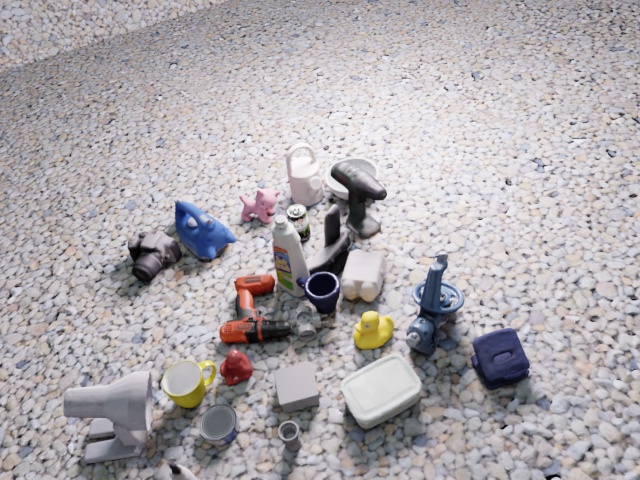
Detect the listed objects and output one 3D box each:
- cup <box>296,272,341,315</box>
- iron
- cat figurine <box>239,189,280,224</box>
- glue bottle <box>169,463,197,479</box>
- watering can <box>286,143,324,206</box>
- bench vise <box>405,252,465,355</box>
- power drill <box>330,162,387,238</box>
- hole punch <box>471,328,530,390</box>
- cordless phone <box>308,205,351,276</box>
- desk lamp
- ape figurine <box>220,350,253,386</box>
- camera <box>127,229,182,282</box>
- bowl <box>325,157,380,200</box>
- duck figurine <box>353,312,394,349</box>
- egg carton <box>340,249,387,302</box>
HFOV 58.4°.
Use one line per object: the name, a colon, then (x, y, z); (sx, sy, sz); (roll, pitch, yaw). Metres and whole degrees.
cup: (-0.002, 0.138, 1.434); (0.117, 0.095, 0.092); (13, 50, 21)
iron: (-0.363, -0.055, 1.655); (0.257, 0.142, 0.119); (32, 59, 34)
cat figurine: (-0.178, -0.113, 1.695); (0.127, 0.118, 0.067); (4, 47, 14)
glue bottle: (-0.258, 0.468, 1.103); (0.077, 0.173, 0.037); (28, 56, 32)
watering can: (-0.044, -0.200, 1.702); (0.172, 0.194, 0.101); (29, 57, 32)
bench vise: (0.262, 0.145, 1.292); (0.121, 0.220, 0.207); (5, 47, 16)
power drill: (0.114, -0.112, 1.577); (0.076, 0.209, 0.228); (-30, 48, -18)
hole punch: (0.396, 0.258, 1.249); (0.109, 0.091, 0.101); (-17, 46, -7)
cordless phone: (0.014, 0.005, 1.498); (0.093, 0.185, 0.148); (18, 52, 26)
desk lamp: (-0.428, 0.370, 1.201); (0.203, 0.214, 0.118); (-11, 45, 0)
ape figurine: (-0.194, 0.288, 1.325); (0.077, 0.092, 0.076); (12, 50, 21)
camera: (-0.486, 0.041, 1.612); (0.143, 0.101, 0.137); (8, 48, 18)
bowl: (0.100, -0.173, 1.734); (0.167, 0.075, 0.167); (-5, 45, 5)
duck figurine: (0.125, 0.202, 1.356); (0.105, 0.086, 0.077); (-24, 47, -13)
egg carton: (0.113, 0.090, 1.479); (0.107, 0.069, 0.150); (5, 47, 15)
